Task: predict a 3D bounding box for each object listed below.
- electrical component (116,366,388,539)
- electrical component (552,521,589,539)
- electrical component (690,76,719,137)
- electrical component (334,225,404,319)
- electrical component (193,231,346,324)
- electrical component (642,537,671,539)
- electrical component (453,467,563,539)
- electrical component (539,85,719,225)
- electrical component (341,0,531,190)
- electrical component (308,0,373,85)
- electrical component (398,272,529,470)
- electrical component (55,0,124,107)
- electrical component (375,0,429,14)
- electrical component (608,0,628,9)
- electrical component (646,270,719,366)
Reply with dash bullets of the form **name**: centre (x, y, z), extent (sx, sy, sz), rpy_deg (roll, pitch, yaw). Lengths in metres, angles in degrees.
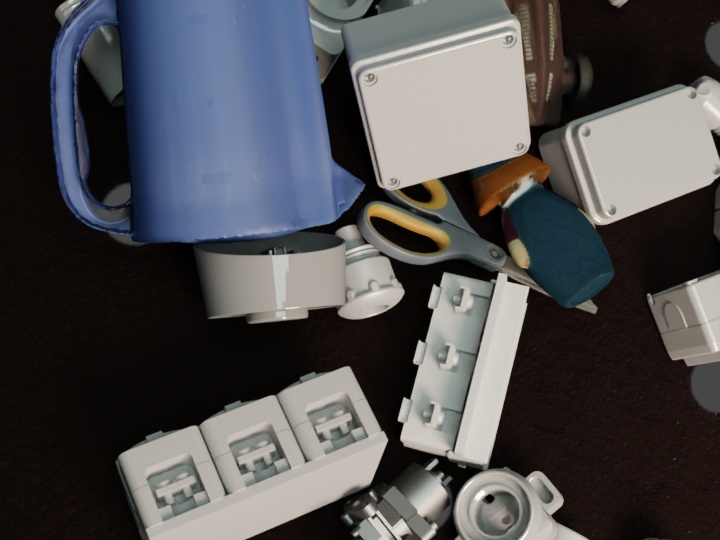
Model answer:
- **electrical component**: centre (-0.068, 0.121, 0.668), extent (0.150, 0.089, 0.061), rpy_deg (-20, 65, -18)
- **electrical component**: centre (0.134, 0.200, 0.739), extent (0.040, 0.040, 0.046), rpy_deg (30, 79, -7)
- **electrical component**: centre (0.282, -0.122, 0.844), extent (0.061, 0.035, 0.035), rpy_deg (39, 72, -7)
- **electrical component**: centre (0.000, 0.000, 0.740), extent (0.048, 0.048, 0.062), rpy_deg (-14, 74, -17)
- **electrical component**: centre (-0.057, 0.001, 0.698), extent (0.099, 0.099, 0.064), rpy_deg (-5, 87, -16)
- **electrical component**: centre (0.214, 0.209, 0.745), extent (0.043, 0.062, 0.043), rpy_deg (3, 78, -14)
- **electrical component**: centre (0.094, 0.163, 0.711), extent (0.078, 0.057, 0.058), rpy_deg (-40, 61, 1)
- **electrical component**: centre (0.201, -0.084, 0.797), extent (0.113, 0.057, 0.078), rpy_deg (-20, 94, -18)
- **electrical component**: centre (0.052, -0.119, 0.712), extent (0.109, 0.108, 0.056), rpy_deg (-15, 47, 0)
- **electrical component**: centre (-0.021, -0.245, 0.773), extent (0.105, 0.060, 0.186), rpy_deg (31, 73, -7)
- **electrical component**: centre (0.070, 0.067, 0.733), extent (0.063, 0.078, 0.121), rpy_deg (13, 75, 11)
- **electrical component**: centre (-0.171, -0.156, 0.725), extent (0.043, 0.043, 0.081), rpy_deg (-32, 89, -18)
- **electrical component**: centre (0.053, -0.176, 0.761), extent (0.061, 0.096, 0.061), rpy_deg (1, 79, -15)
- **electrical component**: centre (0.200, -0.239, 0.840), extent (0.045, 0.045, 0.055), rpy_deg (-41, 92, -18)
- **electrical component**: centre (0.275, 0.028, 0.798), extent (0.096, 0.062, 0.061), rpy_deg (-18, 85, -18)
